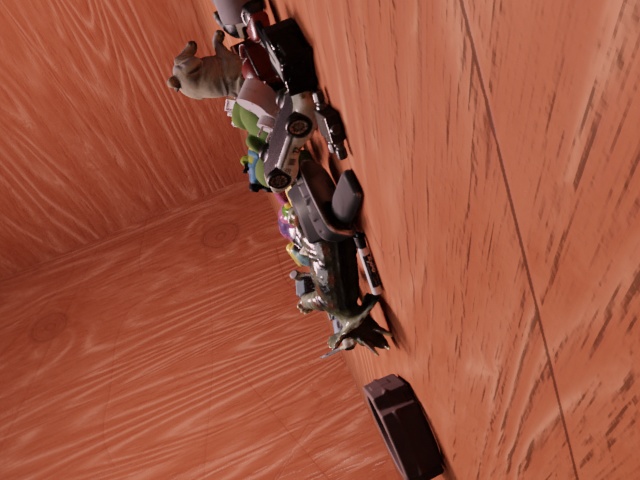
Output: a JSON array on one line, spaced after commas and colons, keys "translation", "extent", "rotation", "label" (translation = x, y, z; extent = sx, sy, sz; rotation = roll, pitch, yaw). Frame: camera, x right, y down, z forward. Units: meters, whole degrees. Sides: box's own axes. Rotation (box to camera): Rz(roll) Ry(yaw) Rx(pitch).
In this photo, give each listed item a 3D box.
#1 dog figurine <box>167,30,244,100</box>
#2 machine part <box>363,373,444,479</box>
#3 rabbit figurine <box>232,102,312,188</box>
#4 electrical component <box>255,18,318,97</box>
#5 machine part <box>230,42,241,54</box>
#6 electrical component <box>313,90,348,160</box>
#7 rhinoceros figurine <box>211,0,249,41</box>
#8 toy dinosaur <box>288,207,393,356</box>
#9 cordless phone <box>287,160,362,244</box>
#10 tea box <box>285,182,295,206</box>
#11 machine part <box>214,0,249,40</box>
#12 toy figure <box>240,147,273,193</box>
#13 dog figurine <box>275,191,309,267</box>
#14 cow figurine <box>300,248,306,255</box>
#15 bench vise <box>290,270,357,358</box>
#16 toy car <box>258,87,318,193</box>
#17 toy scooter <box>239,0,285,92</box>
[{"translation": [-0.189, -0.309, 1.076], "extent": [0.191, 0.172, 0.121], "rotation": [45, 170, 25], "label": "dog figurine"}, {"translation": [0.173, 0.391, 1.128], "extent": [0.201, 0.087, 0.201], "rotation": [129, 119, -83], "label": "machine part"}, {"translation": [-0.080, -0.175, 1.025], "extent": [0.159, 0.121, 0.170], "rotation": [38, 137, 46], "label": "rabbit figurine"}, {"translation": [-0.050, -0.269, 0.761], "extent": [0.074, 0.048, 0.119], "rotation": [76, 170, -56], "label": "electrical component"}, {"translation": [-0.148, -0.369, 1.235], "extent": [0.179, 0.056, 0.179], "rotation": [157, 89, -85], "label": "machine part"}, {"translation": [0.014, -0.159, 0.741], "extent": [0.063, 0.021, 0.093], "rotation": [-125, 14, -62], "label": "electrical component"}, {"translation": [-0.180, -0.471, 1.038], "extent": [0.190, 0.073, 0.112], "rotation": [78, 169, -64], "label": "rhinoceros figurine"}, {"translation": [0.026, 0.040, 0.998], "extent": [0.192, 0.131, 0.404], "rotation": [13, 120, 62], "label": "toy dinosaur"}, {"translation": [0.014, -0.083, 0.863], "extent": [0.184, 0.089, 0.146], "rotation": [113, 136, -66], "label": "cordless phone"}, {"translation": [-0.034, -0.106, 1.159], "extent": [0.169, 0.068, 0.098], "rotation": [82, 163, -72], "label": "tea box"}, {"translation": [-0.154, -0.449, 0.880], "extent": [0.079, 0.079, 0.242], "rotation": [-120, 10, -51], "label": "machine part"}, {"translation": [-0.117, -0.193, 1.135], "extent": [0.089, 0.082, 0.180], "rotation": [26, 110, 36], "label": "toy figure"}, {"translation": [-0.051, -0.056, 1.341], "extent": [0.219, 0.108, 0.192], "rotation": [81, 166, -58], "label": "dog figurine"}, {"translation": [-0.005, -0.004, 1.244], "extent": [0.167, 0.068, 0.098], "rotation": [178, 104, -82], "label": "cow figurine"}, {"translation": [0.013, 0.134, 1.210], "extent": [0.240, 0.129, 0.223], "rotation": [33, -132, -49], "label": "bench vise"}, {"translation": [-0.051, -0.158, 0.847], "extent": [0.201, 0.056, 0.073], "rotation": [116, 142, -47], "label": "toy car"}, {"translation": [-0.086, -0.291, 0.899], "extent": [0.183, 0.075, 0.135], "rotation": [93, 151, -68], "label": "toy scooter"}]
